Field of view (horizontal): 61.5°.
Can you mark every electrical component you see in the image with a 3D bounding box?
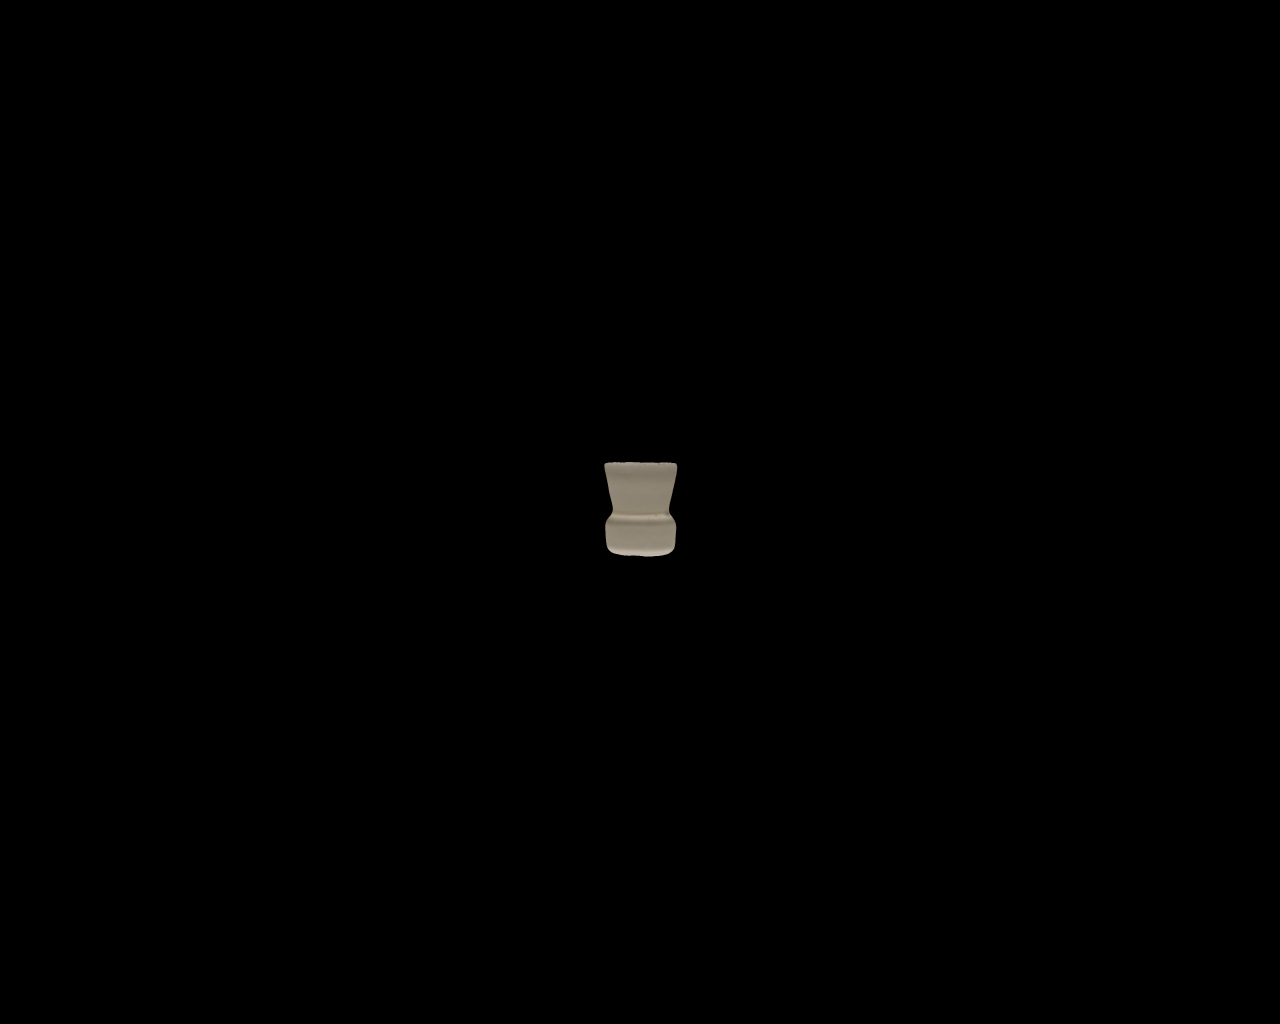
[{"bbox_3d":[0.001,-0.003,0.650,0.045,0.055,0.045,0,5,0],"label":"electrical component"}]
